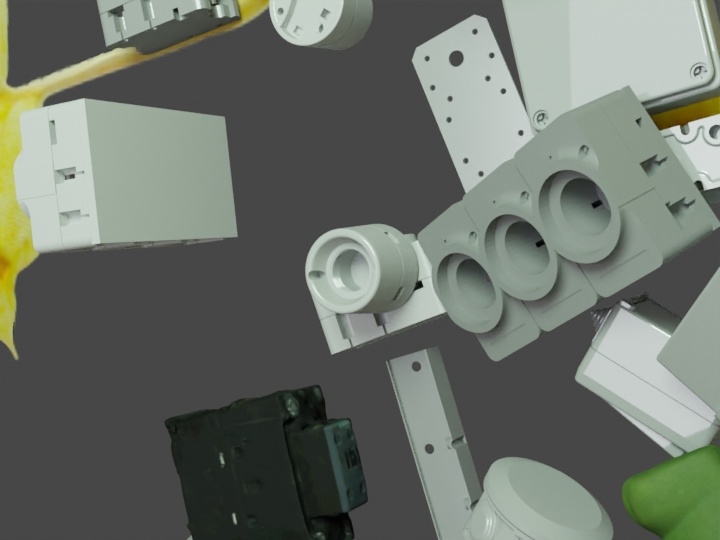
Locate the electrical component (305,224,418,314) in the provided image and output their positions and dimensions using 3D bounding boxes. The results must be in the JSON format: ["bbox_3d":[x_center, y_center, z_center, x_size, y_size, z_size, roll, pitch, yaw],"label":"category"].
[{"bbox_3d":[0.000,0.000,0.644,0.055,0.047,0.055,1,93,28],"label":"electrical component"}]

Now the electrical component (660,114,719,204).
[{"bbox_3d":[0.189,-0.061,0.592,0.066,0.055,0.048,-14,86,28],"label":"electrical component"}]

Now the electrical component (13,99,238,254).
[{"bbox_3d":[-0.154,-0.060,0.723,0.062,0.150,0.089,-6,90,27],"label":"electrical component"}]

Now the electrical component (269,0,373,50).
[{"bbox_3d":[-0.024,-0.172,0.705,0.055,0.047,0.055,2,94,28],"label":"electrical component"}]

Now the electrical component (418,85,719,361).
[{"bbox_3d":[0.106,-0.019,0.597,0.089,0.062,0.150,59,143,7],"label":"electrical component"}]

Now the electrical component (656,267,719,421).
[{"bbox_3d":[0.211,0.008,0.520,0.056,0.109,0.108,44,154,20],"label":"electrical component"}]

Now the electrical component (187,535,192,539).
[{"bbox_3d":[-0.109,0.241,0.771,0.077,0.065,0.047,40,113,-11],"label":"electrical component"}]

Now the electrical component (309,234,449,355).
[{"bbox_3d":[0.019,0.012,0.691,0.089,0.050,0.055,-22,82,28],"label":"electrical component"}]

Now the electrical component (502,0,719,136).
[{"bbox_3d":[0.144,-0.139,0.611,0.109,0.056,0.108,-14,86,28],"label":"electrical component"}]

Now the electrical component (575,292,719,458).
[{"bbox_3d":[0.167,0.057,0.607,0.096,0.062,0.061,33,108,23],"label":"electrical component"}]

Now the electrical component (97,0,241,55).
[{"bbox_3d":[-0.138,-0.195,0.763,0.089,0.050,0.055,-14,87,28],"label":"electrical component"}]

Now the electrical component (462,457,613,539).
[{"bbox_3d":[0.104,0.153,0.638,0.080,0.080,0.051,34,114,22],"label":"electrical component"}]
